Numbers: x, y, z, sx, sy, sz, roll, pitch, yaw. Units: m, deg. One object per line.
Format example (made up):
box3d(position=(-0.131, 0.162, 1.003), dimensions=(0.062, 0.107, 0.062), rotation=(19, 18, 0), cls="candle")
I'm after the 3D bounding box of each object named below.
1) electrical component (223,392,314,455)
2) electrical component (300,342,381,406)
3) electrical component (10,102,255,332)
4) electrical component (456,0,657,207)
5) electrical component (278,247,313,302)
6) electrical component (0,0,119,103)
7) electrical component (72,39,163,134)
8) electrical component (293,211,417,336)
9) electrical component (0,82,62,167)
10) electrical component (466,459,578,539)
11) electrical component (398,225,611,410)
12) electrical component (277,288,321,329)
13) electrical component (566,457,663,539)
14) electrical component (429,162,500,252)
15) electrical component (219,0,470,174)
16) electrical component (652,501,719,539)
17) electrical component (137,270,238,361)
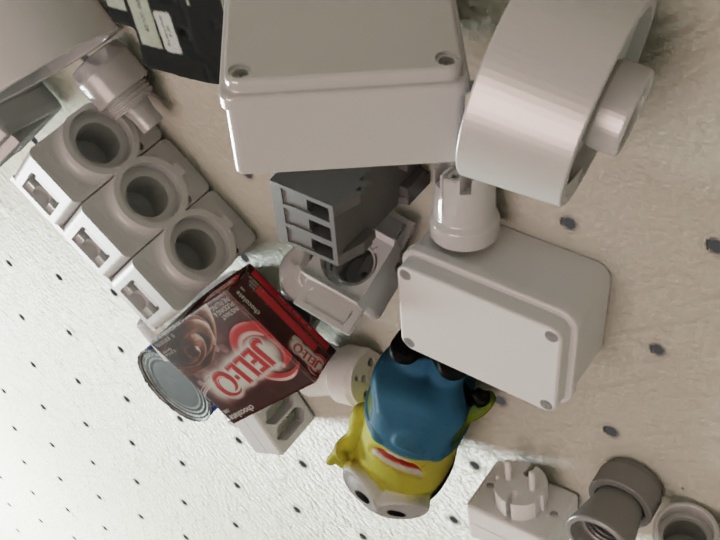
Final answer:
box3d(position=(-0.091, 0.116, 0.917), dimensions=(0.077, 0.047, 0.065), rotation=(-6, 123, 48), cls="electrical component")
box3d(position=(-0.014, 0.076, 0.798), dimensions=(0.055, 0.045, 0.045), rotation=(7, 132, 40), cls="electrical component")
box3d(position=(-0.160, -0.045, 0.774), dimensions=(0.150, 0.089, 0.062), rotation=(48, 146, -7), cls="electrical component")
box3d(position=(0.093, -0.079, 0.472), dimensions=(0.060, 0.108, 0.108), rotation=(25, 143, 14), cls="electrical component")
box3d(position=(-0.036, 0.004, 0.744), dimensions=(0.043, 0.043, 0.062), rotation=(45, 147, -3), cls="electrical component")
box3d(position=(-0.221, -0.157, 0.704), dimensions=(0.108, 0.108, 0.060), rotation=(-14, 110, 51), cls="electrical component")
box3d(position=(-0.161, -0.122, 0.734), dimensions=(0.062, 0.043, 0.043), rotation=(50, 145, -13), cls="electrical component")
box3d(position=(0.000, 0.000, 0.678), dimensions=(0.042, 0.081, 0.064), rotation=(30, 173, 21), cls="electrical component")
box3d(position=(-0.274, -0.115, 0.817), dimensions=(0.062, 0.096, 0.061), rotation=(-38, 99, 26), cls="electrical component")
box3d(position=(0.114, 0.162, 0.759), dimensions=(0.066, 0.047, 0.076), rotation=(20, 140, 30), cls="electrical component")
box3d(position=(0.082, 0.023, 0.632), dimensions=(0.113, 0.057, 0.078), rotation=(23, 141, 27), cls="electrical component")
box3d(position=(-0.052, 0.037, 0.800), dimensions=(0.040, 0.040, 0.046), rotation=(40, 151, 5), cls="electrical component")
box3d(position=(0.165, 0.155, 0.693), dimensions=(0.045, 0.055, 0.045), rotation=(27, 143, 23), cls="electrical component")
box3d(position=(0.059, -0.040, 0.606), dimensions=(0.040, 0.040, 0.046), rotation=(21, 134, 29), cls="electrical component")
box3d(position=(-0.008, -0.102, 0.510), dimensions=(0.109, 0.108, 0.056), rotation=(-3, 139, 0), cls="electrical component")
box3d(position=(0.208, 0.177, 0.690), dimensions=(0.040, 0.040, 0.046), rotation=(22, 147, 28), cls="electrical component")
box3d(position=(-0.119, 0.051, 0.869), dimensions=(0.138, 0.052, 0.073), rotation=(-16, 115, 51), cls="electrical component")
